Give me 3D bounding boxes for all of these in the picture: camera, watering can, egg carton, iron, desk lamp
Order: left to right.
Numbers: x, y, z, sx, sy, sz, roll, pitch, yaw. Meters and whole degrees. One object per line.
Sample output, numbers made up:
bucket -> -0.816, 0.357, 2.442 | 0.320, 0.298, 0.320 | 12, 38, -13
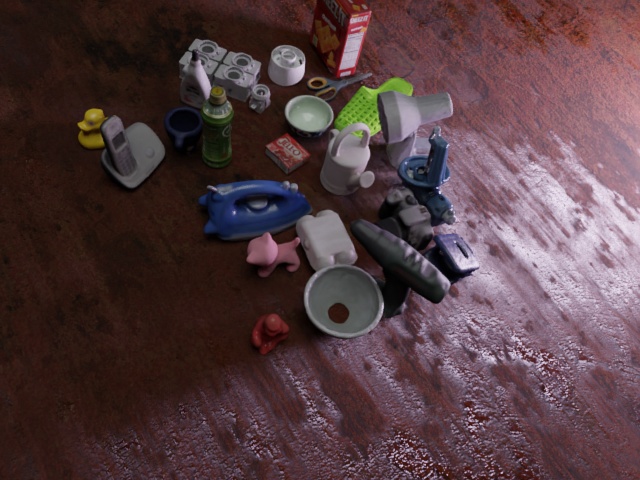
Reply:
iron -> -0.131, -0.088, 1.254 | 0.259, 0.141, 0.118 | -9, 61, -16
egg carton -> 0.012, 0.005, 1.269 | 0.107, 0.069, 0.150 | -17, 64, -20
watering can -> 0.070, -0.193, 1.326 | 0.172, 0.194, 0.101 | 41, 60, 14
camera -> 0.175, -0.041, 1.310 | 0.137, 0.101, 0.143 | -19, 64, -21
desk lamp -> 0.223, -0.273, 1.393 | 0.203, 0.213, 0.118 | -5, 60, -14

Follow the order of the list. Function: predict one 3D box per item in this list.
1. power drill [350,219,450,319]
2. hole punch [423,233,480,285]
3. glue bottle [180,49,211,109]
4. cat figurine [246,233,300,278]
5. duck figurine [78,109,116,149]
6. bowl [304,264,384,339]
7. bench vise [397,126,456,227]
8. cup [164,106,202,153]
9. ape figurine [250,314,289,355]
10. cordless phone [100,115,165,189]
power drill -> 0.143, 0.071, 1.172 | 0.229, 0.208, 0.076 | 30, 58, 8
hole punch -> 0.303, 0.034, 1.296 | 0.101, 0.091, 0.108 | -21, 65, -22
glue bottle -> -0.301, -0.393, 1.387 | 0.078, 0.173, 0.037 | 18, 57, 1
cat figurine -> -0.101, 0.024, 1.206 | 0.128, 0.118, 0.067 | -14, 63, -18
duck figurine -> -0.511, -0.267, 1.321 | 0.105, 0.086, 0.077 | -35, 71, -27
bowl -> 0.044, 0.138, 1.190 | 0.167, 0.075, 0.167 | 5, 58, -8
bench vise -> 0.272, -0.145, 1.322 | 0.122, 0.220, 0.207 | -33, 70, -26
cup -> -0.317, -0.238, 1.337 | 0.092, 0.095, 0.118 | 7, 58, -7
ape figurine -> -0.098, 0.176, 1.130 | 0.078, 0.092, 0.076 | -1, 59, -12
cordless phone -> -0.414, -0.216, 1.250 | 0.094, 0.185, 0.148 | 27, 58, 6
